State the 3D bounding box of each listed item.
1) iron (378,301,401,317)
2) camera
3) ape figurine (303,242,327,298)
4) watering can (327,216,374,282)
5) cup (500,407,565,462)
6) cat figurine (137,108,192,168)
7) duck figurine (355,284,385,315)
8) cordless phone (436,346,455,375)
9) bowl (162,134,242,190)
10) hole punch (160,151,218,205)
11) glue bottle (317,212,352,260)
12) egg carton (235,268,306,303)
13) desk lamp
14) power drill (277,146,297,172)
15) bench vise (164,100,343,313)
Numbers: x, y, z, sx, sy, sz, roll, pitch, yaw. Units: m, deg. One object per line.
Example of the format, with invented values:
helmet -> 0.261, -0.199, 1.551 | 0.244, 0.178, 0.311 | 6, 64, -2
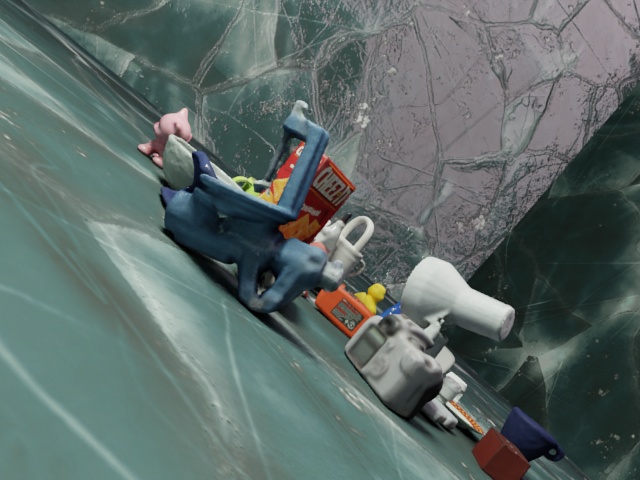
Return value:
iron -> 0.215, 0.192, 1.394 | 0.118, 0.141, 0.259 | 42, 3, 33
camera -> 0.127, 0.178, 0.803 | 0.137, 0.101, 0.142 | 39, 3, -31
ape figurine -> -0.024, 0.043, 1.012 | 0.076, 0.092, 0.078 | 40, 2, 0
watering can -> 0.050, 0.019, 1.363 | 0.100, 0.194, 0.174 | 42, 3, 37
cup -> 0.365, 0.371, 1.020 | 0.118, 0.095, 0.092 | 40, 2, 2
cat figurine -> -0.279, -0.195, 1.092 | 0.067, 0.117, 0.128 | 41, 2, 7
duck figurine -> 0.136, 0.153, 1.530 | 0.077, 0.086, 0.105 | 42, 3, 33
cordless phone -> 0.238, 0.193, 1.203 | 0.147, 0.185, 0.094 | 41, 3, 21
bowl -> -0.204, -0.096, 0.962 | 0.167, 0.074, 0.167 | 40, 2, -2
hole punch -> -0.165, -0.066, 0.830 | 0.101, 0.091, 0.108 | 39, 3, -29
glue bottle -> 0.012, 0.005, 1.284 | 0.078, 0.173, 0.037 | 38, 3, -42
egg carton -> -0.064, 0.036, 0.800 | 0.107, 0.069, 0.150 | 40, 2, -6
desk lamp -> 0.199, 0.157, 0.936 | 0.202, 0.213, 0.118 | 42, 3, 37
power drill -> -0.097, -0.114, 1.339 | 0.075, 0.208, 0.230 | 40, 2, 6
bench vise -> -0.044, -0.038, 0.671 | 0.208, 0.219, 0.121 | 40, 2, -12
